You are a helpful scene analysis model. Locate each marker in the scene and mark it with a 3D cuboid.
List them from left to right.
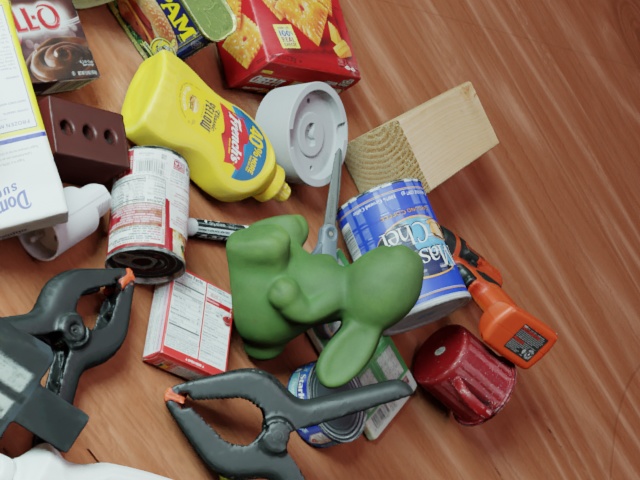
[{"bbox_3d":[-0.107,-0.010,1.003,0.120,0.020,0.020,8,65,-49],"label":"marker"}]

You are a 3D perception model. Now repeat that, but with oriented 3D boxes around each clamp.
[{"bbox_3d":[-0.197,0.085,0.827,0.171,0.039,0.120,-37,108,-45],"label":"clamp"},{"bbox_3d":[-0.029,0.160,0.911,0.210,0.036,0.164,28,77,-4],"label":"clamp"}]

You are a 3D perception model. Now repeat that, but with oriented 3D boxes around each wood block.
[{"bbox_3d":[0.123,-0.113,1.282,0.205,0.090,0.091,-34,98,-53],"label":"wood block"}]

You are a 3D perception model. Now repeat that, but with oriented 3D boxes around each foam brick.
[{"bbox_3d":[-0.207,-0.081,0.889,0.078,0.051,0.053,9,65,-49],"label":"foam brick"}]

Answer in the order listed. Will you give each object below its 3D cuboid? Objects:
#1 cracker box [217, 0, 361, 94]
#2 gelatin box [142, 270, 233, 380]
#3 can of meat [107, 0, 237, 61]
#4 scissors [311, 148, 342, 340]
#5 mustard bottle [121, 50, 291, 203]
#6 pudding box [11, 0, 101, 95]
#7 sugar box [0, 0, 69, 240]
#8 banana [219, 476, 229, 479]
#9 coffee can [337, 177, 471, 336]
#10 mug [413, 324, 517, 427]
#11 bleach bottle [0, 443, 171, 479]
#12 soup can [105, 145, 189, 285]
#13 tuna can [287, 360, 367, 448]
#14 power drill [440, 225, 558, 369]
[{"bbox_3d":[-0.050,-0.266,1.164,0.163,0.072,0.214,0,71,-51],"label":"cracker box"},{"bbox_3d":[-0.115,0.076,0.940,0.073,0.030,0.089,30,50,-37],"label":"gelatin box"},{"bbox_3d":[-0.143,-0.220,1.015,0.102,0.084,0.057,58,38,-13],"label":"can of meat"},{"bbox_3d":[-0.007,0.001,1.079,0.096,0.016,0.202,2,78,-36],"label":"scissors"},{"bbox_3d":[-0.099,-0.091,1.023,0.191,0.058,0.096,36,46,-35],"label":"mustard bottle"},{"bbox_3d":[-0.249,-0.167,0.893,0.113,0.039,0.090,-16,84,-53],"label":"pudding box"},{"bbox_3d":[-0.257,-0.088,0.805,0.093,0.048,0.176,-15,85,-15],"label":"sugar box"},{"bbox_3d":[-0.019,0.255,0.956,0.197,0.037,0.069,35,48,-35],"label":"banana"},{"bbox_3d":[0.088,0.019,1.140,0.102,0.103,0.140,-2,66,-51],"label":"coffee can"},{"bbox_3d":[0.159,0.153,1.179,0.081,0.093,0.117,40,17,-24],"label":"mug"},{"bbox_3d":[-0.144,0.211,0.798,0.250,0.068,0.102,36,62,-33],"label":"bleach bottle"},{"bbox_3d":[-0.147,-0.022,0.918,0.068,0.069,0.102,26,52,-41],"label":"soup can"},{"bbox_3d":[0.006,0.159,1.041,0.086,0.034,0.086,27,52,-40],"label":"tuna can"},{"bbox_3d":[0.177,0.054,1.220,0.184,0.057,0.188,31,17,-37],"label":"power drill"}]
